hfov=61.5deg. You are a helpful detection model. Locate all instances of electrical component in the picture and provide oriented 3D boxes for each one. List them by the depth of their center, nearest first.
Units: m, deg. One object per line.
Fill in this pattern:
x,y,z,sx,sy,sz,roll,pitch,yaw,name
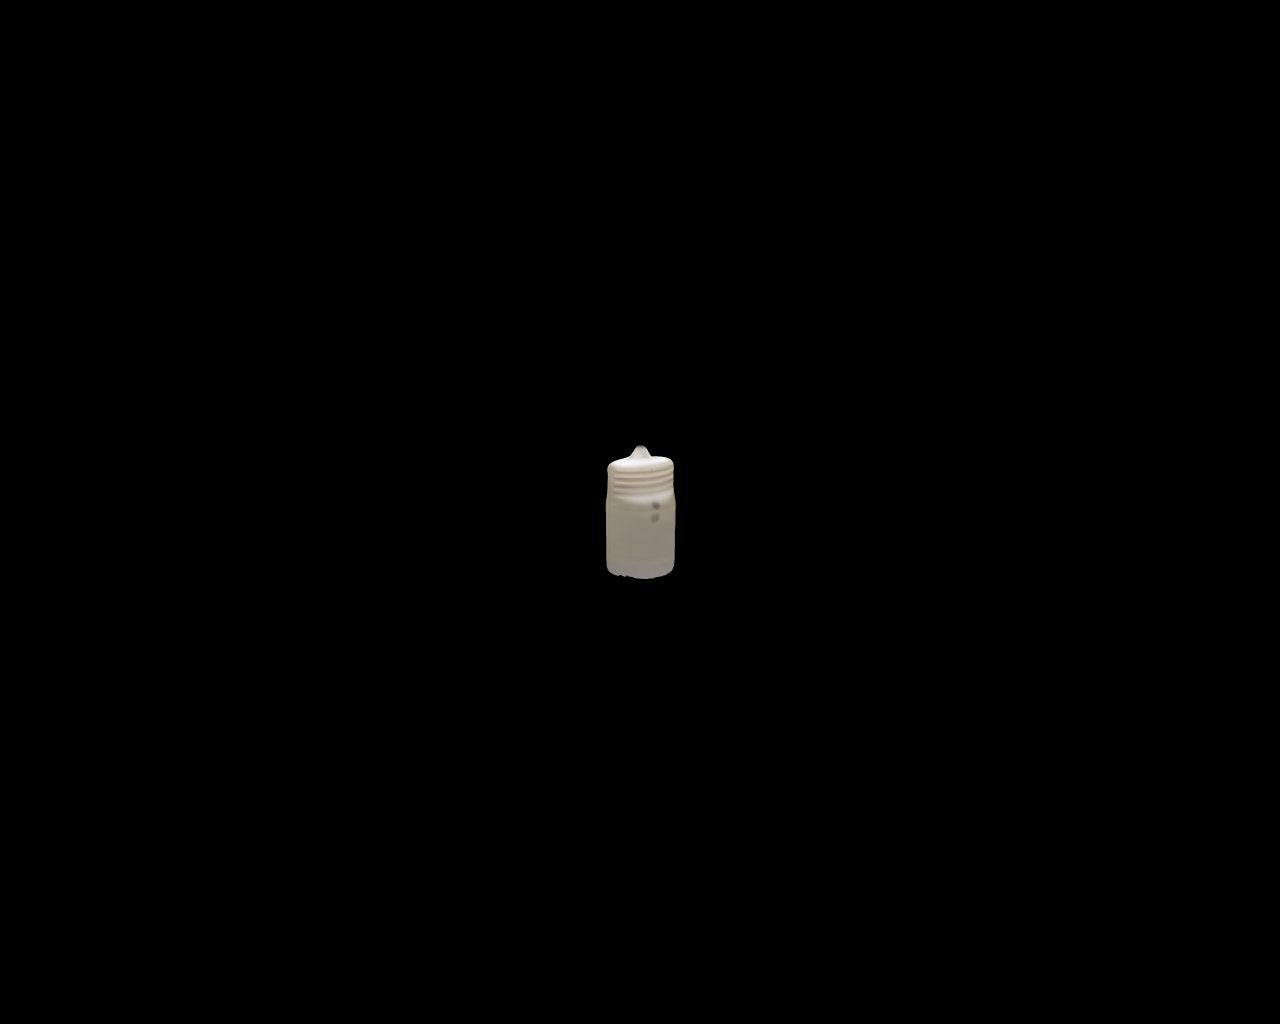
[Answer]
0.001,-0.003,0.650,0.043,0.080,0.043,0,16,0,electrical component
